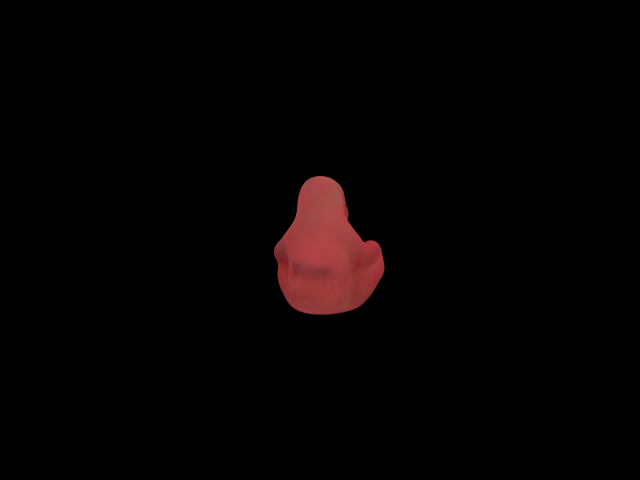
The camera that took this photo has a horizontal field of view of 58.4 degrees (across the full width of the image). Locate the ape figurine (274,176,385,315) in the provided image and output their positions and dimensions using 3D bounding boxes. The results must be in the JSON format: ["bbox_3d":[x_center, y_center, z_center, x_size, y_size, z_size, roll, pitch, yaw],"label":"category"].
[{"bbox_3d":[0.004,0.001,0.400,0.077,0.092,0.076,4,10,24],"label":"ape figurine"}]
